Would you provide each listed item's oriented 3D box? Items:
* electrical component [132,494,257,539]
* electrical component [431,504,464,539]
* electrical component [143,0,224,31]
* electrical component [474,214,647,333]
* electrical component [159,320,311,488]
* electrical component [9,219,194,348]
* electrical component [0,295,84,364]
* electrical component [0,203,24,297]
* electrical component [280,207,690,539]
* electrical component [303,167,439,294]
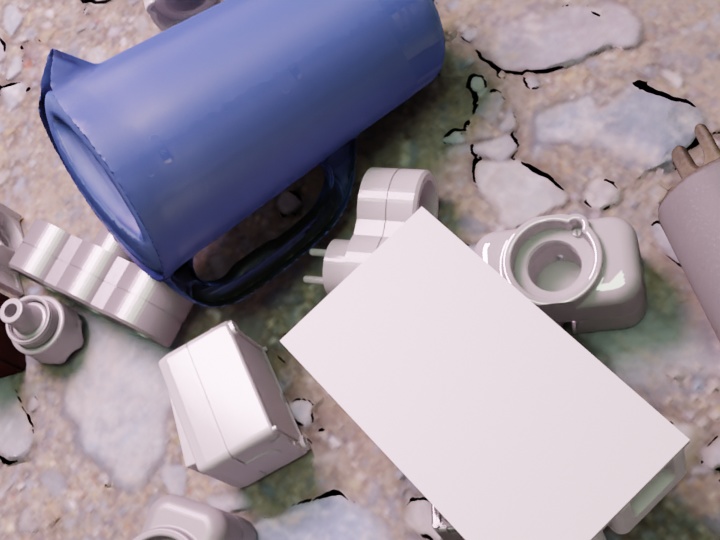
[{"bbox_3d":[-0.107,0.185,0.638,0.054,0.059,0.095,12,74,23],"label":"electrical component"},{"bbox_3d":[0.075,0.107,0.610,0.062,0.061,0.096,-9,60,14],"label":"electrical component"},{"bbox_3d":[-0.130,-0.211,0.784,0.054,0.095,0.059,-21,64,10],"label":"electrical component"},{"bbox_3d":[0.117,0.004,0.633,0.095,0.059,0.053,-7,67,16],"label":"electrical component"},{"bbox_3d":[-0.084,0.081,0.670,0.061,0.061,0.096,-30,63,6],"label":"electrical component"},{"bbox_3d":[-0.169,-0.007,0.740,0.138,0.052,0.073,23,78,25],"label":"electrical component"},{"bbox_3d":[-0.220,0.037,0.734,0.043,0.062,0.043,-7,67,16],"label":"electrical component"},{"bbox_3d":[-0.281,-0.015,0.787,0.064,0.042,0.081,-28,62,8],"label":"electrical component"},{"bbox_3d":[0.062,0.070,0.556,0.105,0.060,0.186,-43,60,-5],"label":"electrical component"},{"bbox_3d":[0.000,0.000,0.679,0.074,0.052,0.138,5,70,20],"label":"electrical component"}]
